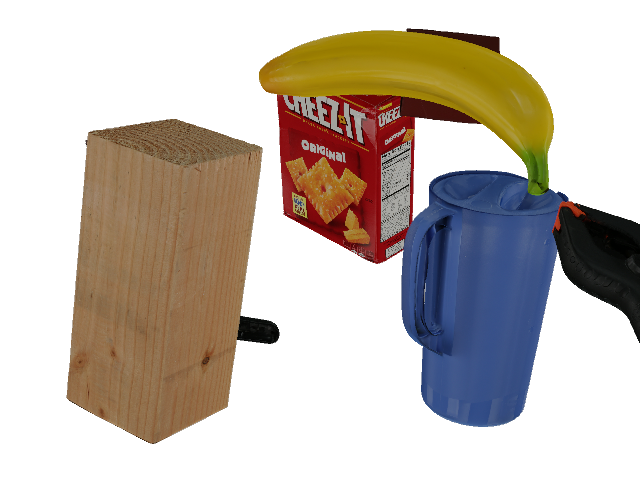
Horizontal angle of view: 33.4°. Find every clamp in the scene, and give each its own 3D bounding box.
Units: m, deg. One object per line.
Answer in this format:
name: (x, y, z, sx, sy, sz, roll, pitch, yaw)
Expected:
clamp: (-0.172, 0.090, 1.157, 0.210, 0.036, 0.164, 19, 21, 27)
clamp: (0.232, 0.029, 0.729, 0.120, 0.039, 0.172, -7, 43, -29)

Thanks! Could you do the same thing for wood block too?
wood block: (-0.114, 0.026, 0.769, 0.090, 0.206, 0.090, 20, 22, 30)

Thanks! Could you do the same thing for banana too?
banana: (0.055, -0.089, 0.608, 0.198, 0.069, 0.037, 24, -29, 32)

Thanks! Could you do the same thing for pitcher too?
pitcher: (0.155, 0.060, 1.061, 0.149, 0.243, 0.145, 6, 21, 7)

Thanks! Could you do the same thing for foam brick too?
foam brick: (0.105, -0.133, 0.866, 0.078, 0.053, 0.051, 6, -40, 2)

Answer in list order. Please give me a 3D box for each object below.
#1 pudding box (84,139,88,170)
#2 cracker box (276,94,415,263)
pudding box: (-0.170, -0.056, 0.991, 0.090, 0.039, 0.113, 1, 26, -18)
cracker box: (0.027, -0.098, 1.241, 0.072, 0.214, 0.164, -31, 44, -34)
